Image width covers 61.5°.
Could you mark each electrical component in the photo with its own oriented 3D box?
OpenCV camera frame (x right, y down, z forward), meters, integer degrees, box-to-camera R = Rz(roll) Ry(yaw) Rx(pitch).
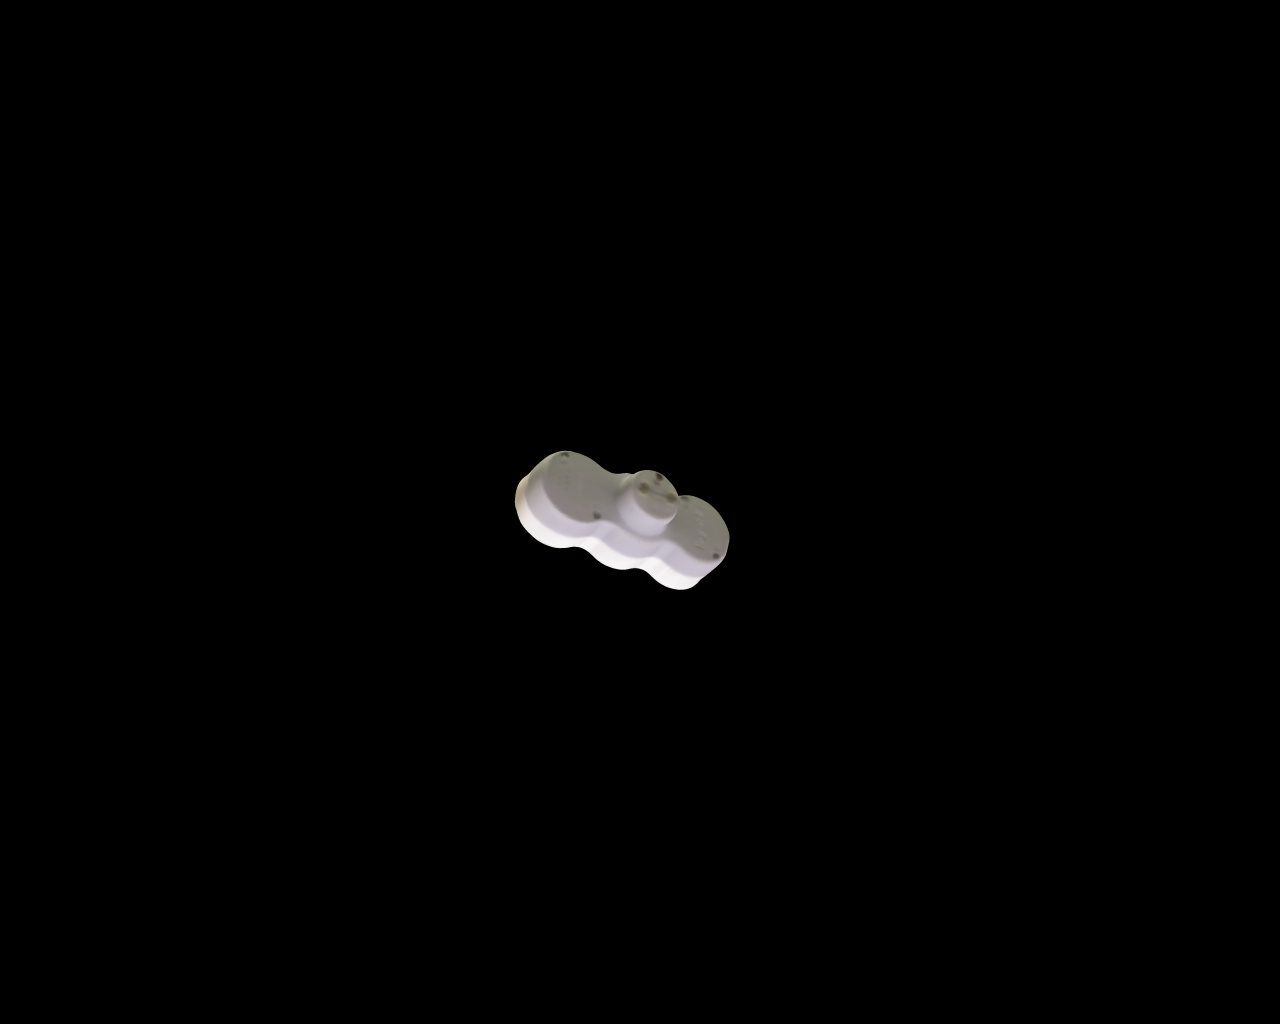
[{"bbox_3d":[0.001,-0.003,0.650,0.138,0.052,0.073,21,-40,-26],"label":"electrical component"}]
